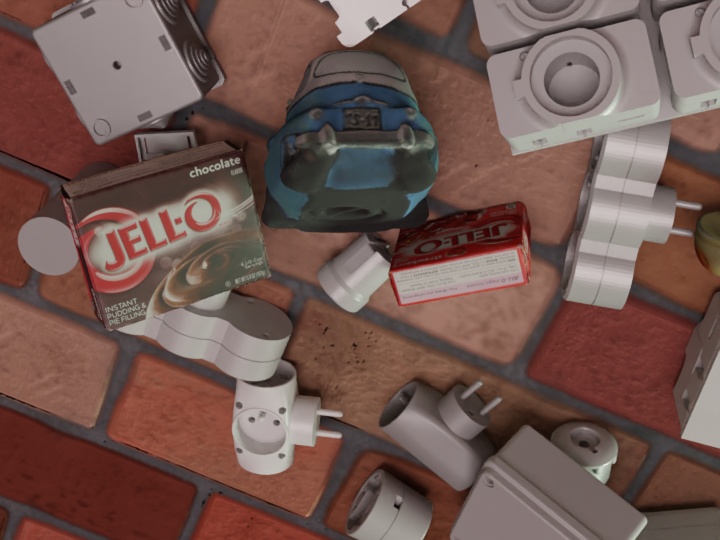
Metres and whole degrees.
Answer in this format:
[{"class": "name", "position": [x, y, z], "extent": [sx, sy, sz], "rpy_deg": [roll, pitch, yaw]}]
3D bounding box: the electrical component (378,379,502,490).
[{"class": "electrical component", "position": [0.068, 0.110, 0.782], "extent": [0.077, 0.043, 0.079], "rpy_deg": [40, 114, -11]}]

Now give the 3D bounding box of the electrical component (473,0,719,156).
[{"class": "electrical component", "position": [0.164, -0.141, 0.611], "extent": [0.186, 0.060, 0.105], "rpy_deg": [-12, 84, 14]}]

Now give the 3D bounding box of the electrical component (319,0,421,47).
[{"class": "electrical component", "position": [0.018, -0.182, 0.640], "extent": [0.089, 0.055, 0.050], "rpy_deg": [-31, 108, 21]}]

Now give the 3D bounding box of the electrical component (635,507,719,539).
[{"class": "electrical component", "position": [0.238, 0.215, 0.797], "extent": [0.096, 0.061, 0.061], "rpy_deg": [-8, 114, 12]}]

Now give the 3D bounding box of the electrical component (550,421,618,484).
[{"class": "electrical component", "position": [0.161, 0.145, 0.785], "extent": [0.048, 0.048, 0.062], "rpy_deg": [4, 124, 7]}]

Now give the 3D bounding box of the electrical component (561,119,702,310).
[{"class": "electrical component", "position": [0.180, -0.038, 0.688], "extent": [0.074, 0.052, 0.138], "rpy_deg": [10, 117, 4]}]

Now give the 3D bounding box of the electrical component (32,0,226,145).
[{"class": "electrical component", "position": [-0.149, -0.137, 0.692], "extent": [0.100, 0.048, 0.099], "rpy_deg": [-21, 111, 17]}]

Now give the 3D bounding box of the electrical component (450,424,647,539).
[{"class": "electrical component", "position": [0.130, 0.183, 0.763], "extent": [0.109, 0.056, 0.108], "rpy_deg": [38, 142, 19]}]

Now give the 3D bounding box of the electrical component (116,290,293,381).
[{"class": "electrical component", "position": [-0.113, 0.019, 0.760], "extent": [0.138, 0.052, 0.073], "rpy_deg": [22, 117, -2]}]

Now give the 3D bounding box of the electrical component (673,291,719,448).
[{"class": "electrical component", "position": [0.299, 0.080, 0.721], "extent": [0.150, 0.061, 0.089], "rpy_deg": [15, 117, 1]}]

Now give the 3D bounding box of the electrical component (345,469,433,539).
[{"class": "electrical component", "position": [0.023, 0.187, 0.821], "extent": [0.047, 0.055, 0.055], "rpy_deg": [31, 116, -11]}]

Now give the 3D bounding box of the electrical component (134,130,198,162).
[{"class": "electrical component", "position": [-0.129, -0.050, 0.723], "extent": [0.042, 0.063, 0.081], "rpy_deg": [-2, 116, 10]}]

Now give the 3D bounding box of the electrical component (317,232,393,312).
[{"class": "electrical component", "position": [0.000, 0.000, 0.742], "extent": [0.040, 0.040, 0.046], "rpy_deg": [43, 108, -13]}]

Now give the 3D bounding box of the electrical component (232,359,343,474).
[{"class": "electrical component", "position": [-0.052, 0.111, 0.800], "extent": [0.079, 0.044, 0.077], "rpy_deg": [6, 117, 6]}]
